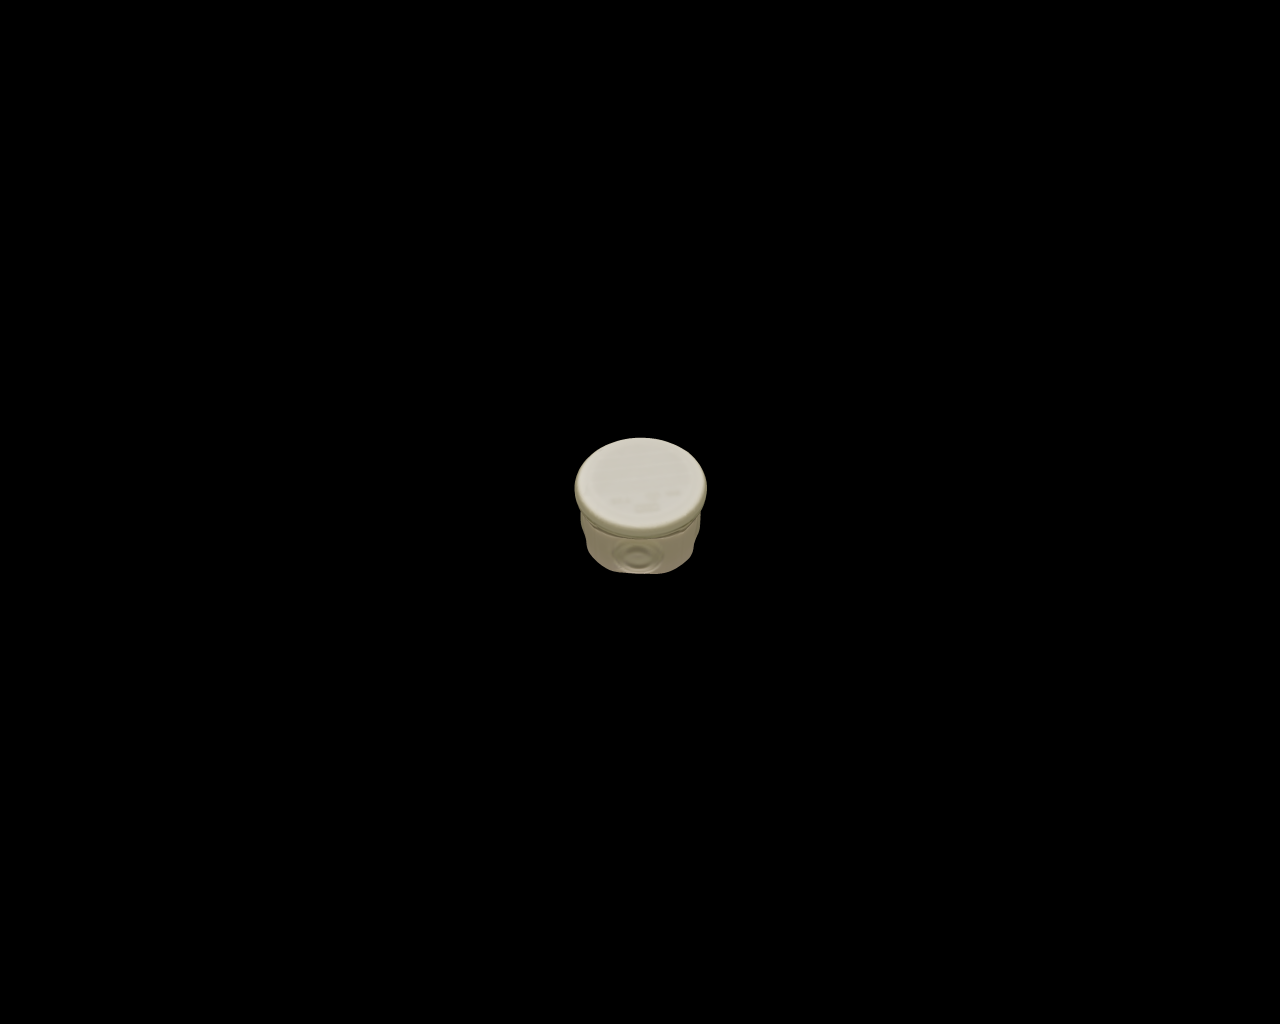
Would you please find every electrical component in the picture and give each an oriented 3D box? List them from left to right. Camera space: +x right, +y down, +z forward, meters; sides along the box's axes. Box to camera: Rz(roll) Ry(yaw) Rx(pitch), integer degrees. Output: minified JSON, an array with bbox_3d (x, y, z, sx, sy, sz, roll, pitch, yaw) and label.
[{"bbox_3d":[0.001,-0.003,0.650,0.080,0.080,0.050,0,-43,0],"label":"electrical component"}]
